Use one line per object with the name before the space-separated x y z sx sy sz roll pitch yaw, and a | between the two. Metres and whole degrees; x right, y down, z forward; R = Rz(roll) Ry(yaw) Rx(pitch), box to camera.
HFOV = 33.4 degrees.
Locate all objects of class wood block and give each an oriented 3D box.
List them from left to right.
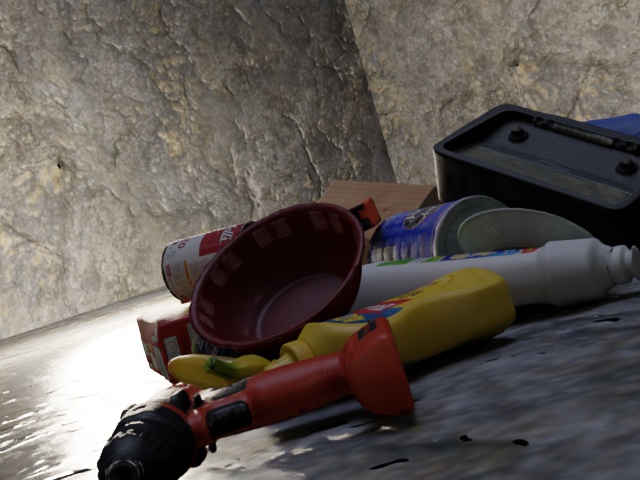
wood block | 0.078 -0.011 1.303 0.090 0.090 0.206 -53 29 -17

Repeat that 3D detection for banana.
banana | -0.073 0.106 0.851 0.037 0.069 0.198 -63 11 -16

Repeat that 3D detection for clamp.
clamp | -0.008 0.001 1.153 0.164 0.036 0.210 -22 -3 -27

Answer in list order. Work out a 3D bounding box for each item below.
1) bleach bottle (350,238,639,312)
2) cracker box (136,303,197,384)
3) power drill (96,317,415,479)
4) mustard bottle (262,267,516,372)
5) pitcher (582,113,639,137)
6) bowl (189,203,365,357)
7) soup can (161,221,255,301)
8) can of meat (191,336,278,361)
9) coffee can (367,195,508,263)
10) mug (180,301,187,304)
bleach bottle | 0.150 0.037 0.913 0.251 0.068 0.102 -10 -3 33
cracker box | -0.082 0.087 1.160 0.213 0.072 0.164 -16 3 -16
power drill | -0.037 0.104 0.666 0.187 0.057 0.184 -16 2 4
mustard bottle | 0.045 0.074 0.798 0.191 0.058 0.096 -18 2 -25
pitcher | 0.287 -0.077 1.342 0.242 0.149 0.145 -6 25 -5
bowl | -0.026 0.043 0.882 0.162 0.055 0.162 -22 36 16
soup can | -0.107 0.024 1.118 0.102 0.068 0.068 -14 4 28
can of meat | -0.064 0.076 1.013 0.101 0.057 0.084 -18 -36 -34
coffee can | 0.126 0.014 1.079 0.102 0.103 0.141 -18 2 -26
mug | -0.132 0.090 1.313 0.093 0.081 0.117 -15 3 21
